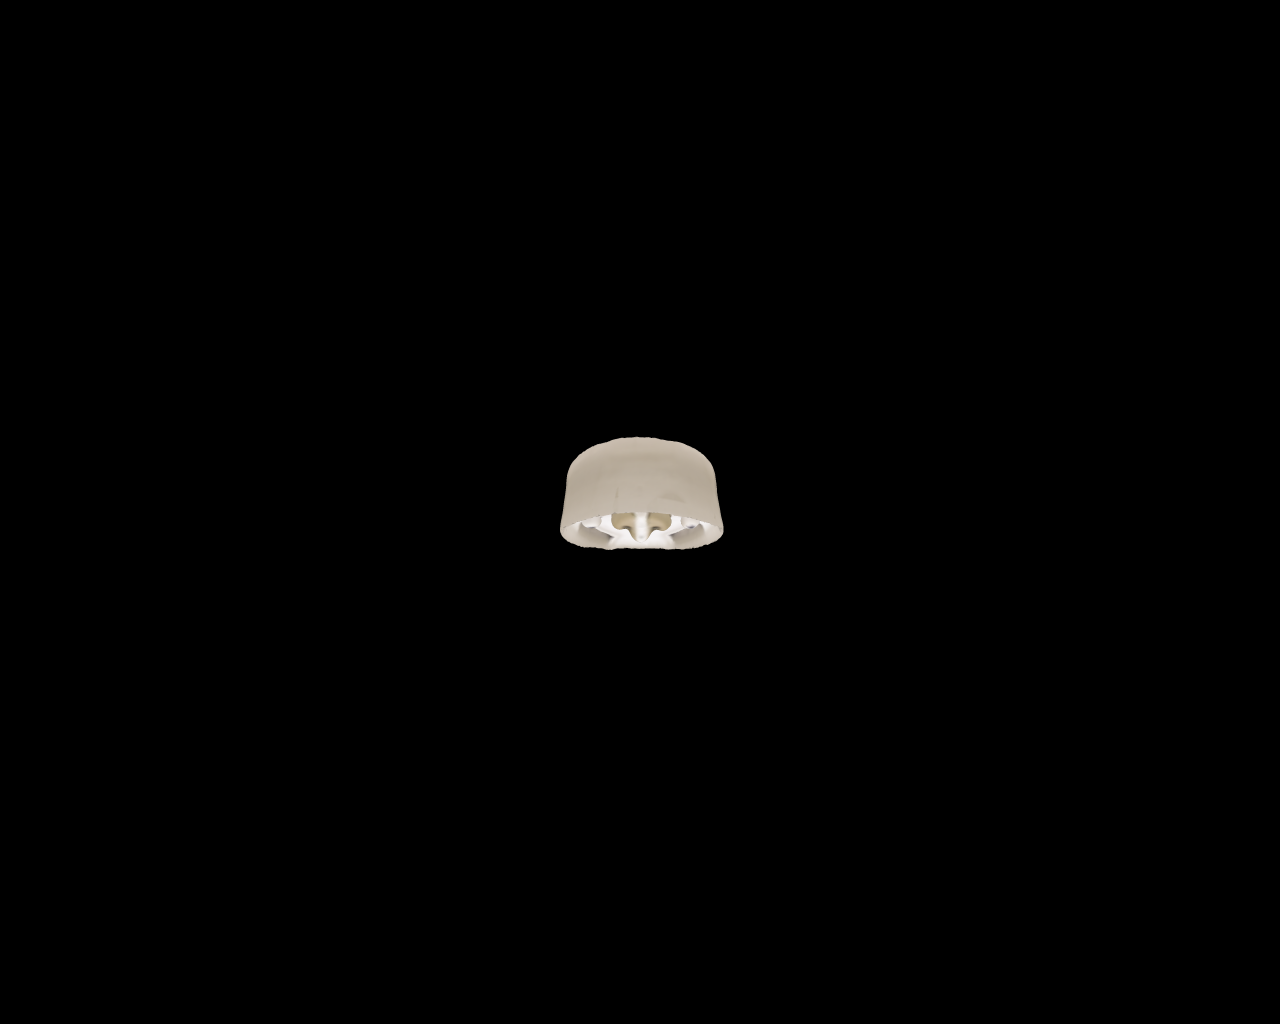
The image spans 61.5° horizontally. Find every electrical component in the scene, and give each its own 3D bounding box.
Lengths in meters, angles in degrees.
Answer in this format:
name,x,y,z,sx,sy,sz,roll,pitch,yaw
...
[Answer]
name,x,y,z,sx,sy,sz,roll,pitch,yaw
electrical component,0.001,-0.003,0.650,0.099,0.064,0.099,0,-28,0
